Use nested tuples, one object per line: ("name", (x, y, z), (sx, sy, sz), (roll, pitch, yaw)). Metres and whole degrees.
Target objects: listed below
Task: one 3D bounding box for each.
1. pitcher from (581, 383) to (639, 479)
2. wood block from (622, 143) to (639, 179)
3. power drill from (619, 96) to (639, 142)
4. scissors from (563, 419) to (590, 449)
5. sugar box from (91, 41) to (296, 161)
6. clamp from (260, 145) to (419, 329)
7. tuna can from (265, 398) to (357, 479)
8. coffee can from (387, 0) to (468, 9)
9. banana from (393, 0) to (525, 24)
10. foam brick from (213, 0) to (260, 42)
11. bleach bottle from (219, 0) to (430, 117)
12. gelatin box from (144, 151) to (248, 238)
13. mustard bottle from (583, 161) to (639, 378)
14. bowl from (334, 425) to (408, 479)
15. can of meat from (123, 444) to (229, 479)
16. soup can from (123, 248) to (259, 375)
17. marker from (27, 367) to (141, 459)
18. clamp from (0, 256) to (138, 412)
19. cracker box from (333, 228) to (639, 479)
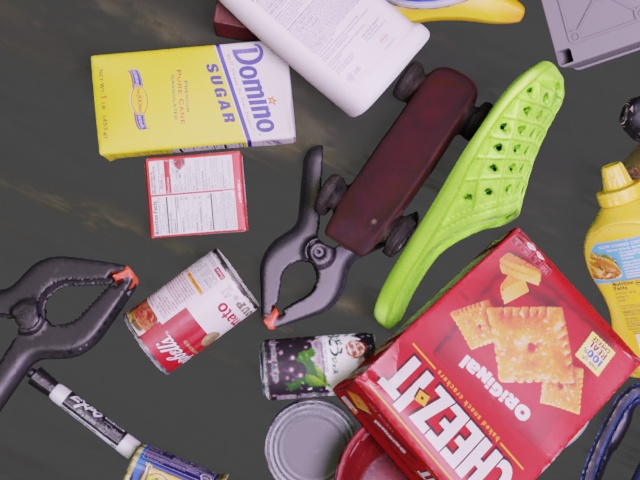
("pitcher", (0.307, 0.252, 0.928), (0.145, 0.149, 0.243), (28, 91, -15))
("wood block", (0.370, -0.107, 0.949), (0.091, 0.090, 0.206), (42, 88, 0))
("power drill", (0.350, -0.150, 0.876), (0.184, 0.057, 0.188), (12, 91, -5))
("scissors", (0.153, 0.189, 0.975), (0.201, 0.016, 0.096), (-32, 87, -1))
("sugar box", (-0.113, -0.127, 0.967), (0.176, 0.048, 0.093), (-6, 88, 0))
("clamp", (-0.006, 0.001, 0.969), (0.120, 0.039, 0.171), (43, 82, 7))
("tuna can", (-0.007, 0.186, 0.964), (0.086, 0.034, 0.086), (0, 88, -1))
("coffee can", (0.092, -0.284, 0.912), (0.103, 0.103, 0.140), (-12, 129, -1))
("banana", (0.086, -0.202, 0.977), (0.198, 0.037, 0.069), (-20, 102, 0))
("foam brick", (-0.063, -0.223, 0.966), (0.051, 0.053, 0.078), (11, 89, -1))
("bleach bottle", (-0.031, -0.222, 0.910), (0.250, 0.068, 0.102), (41, 84, -8))
("gelatin box", (-0.113, -0.041, 0.972), (0.089, 0.030, 0.073), (-5, 90, -1))
("mustard bottle", (0.284, 0.024, 0.933), (0.096, 0.058, 0.191), (-13, 102, 42))
("bowl", (0.082, 0.226, 0.930), (0.162, 0.055, 0.162), (5, 72, -15))
("can of meat", (-0.140, 0.243, 0.951), (0.084, 0.057, 0.102), (22, 88, 2))
("soup can", (-0.114, 0.063, 0.950), (0.102, 0.068, 0.068), (-36, 89, -2))
("marker", (-0.216, 0.156, 0.971), (0.121, 0.020, 0.020), (37, 88, 1))
("clamp", (-0.260, 0.083, 0.956), (0.210, 0.036, 0.164), (-18, 76, -3))
("cracker box", (0.146, 0.117, 0.915), (0.213, 0.072, 0.164), (-40, 87, -23))
